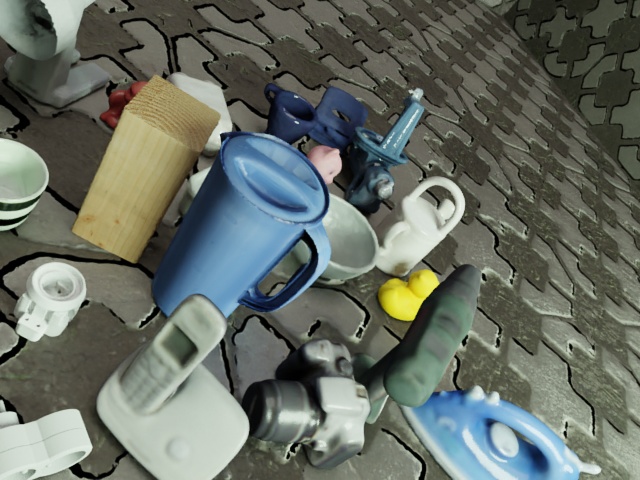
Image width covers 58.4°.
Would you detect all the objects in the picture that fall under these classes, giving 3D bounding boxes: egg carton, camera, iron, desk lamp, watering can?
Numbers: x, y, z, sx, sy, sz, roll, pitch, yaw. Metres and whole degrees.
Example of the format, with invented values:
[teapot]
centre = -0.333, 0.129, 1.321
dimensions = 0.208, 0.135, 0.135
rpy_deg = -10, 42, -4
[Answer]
[egg carton]
centre = -0.206, -0.209, 0.942
dimensions = 0.108, 0.069, 0.150
rpy_deg = 7, 48, -37
[camera]
centre = -0.018, 0.185, 0.680
dimensions = 0.137, 0.100, 0.143
rpy_deg = 15, 44, -31
[iron]
centre = 0.246, 0.273, 0.792
dimensions = 0.258, 0.141, 0.119
rpy_deg = 39, 36, -2
[desk lamp]
centre = -0.356, -0.292, 0.771
dimensions = 0.118, 0.213, 0.203
rpy_deg = 37, 37, -6
[watering can]
centre = 0.174, -0.034, 0.997
dimensions = 0.101, 0.193, 0.173
rpy_deg = 40, 36, -1

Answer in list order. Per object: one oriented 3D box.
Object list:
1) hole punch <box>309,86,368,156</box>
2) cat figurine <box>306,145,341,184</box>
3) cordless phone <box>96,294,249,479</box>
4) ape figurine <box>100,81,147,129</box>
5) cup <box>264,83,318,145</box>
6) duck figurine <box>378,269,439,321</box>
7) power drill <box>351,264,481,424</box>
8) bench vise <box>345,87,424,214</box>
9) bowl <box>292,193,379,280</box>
[hole punch]
centre = 0.037, -0.245, 1.177
dimensions = 0.109, 0.091, 0.101
rpy_deg = 30, 38, -14
[cat figurine]
centre = -0.017, -0.122, 0.981
dimensions = 0.128, 0.117, 0.067
rpy_deg = -7, 57, -45
[cordless phone]
centre = -0.123, 0.147, 0.555
dimensions = 0.147, 0.184, 0.094
rpy_deg = 43, 36, 2
[ape figurine]
centre = -0.274, -0.198, 0.851
dimensions = 0.076, 0.092, 0.077
rpy_deg = 6, 49, -38
[cup]
centre = -0.073, -0.220, 1.050
dimensions = 0.117, 0.094, 0.092
rpy_deg = 45, 36, 5
[duck figurine]
centre = 0.154, 0.083, 0.951
dimensions = 0.105, 0.086, 0.077
rpy_deg = 1, 52, -41
[power drill]
centre = 0.115, 0.144, 0.751
dimensions = 0.075, 0.208, 0.230
rpy_deg = 41, 36, 0
[bench vise]
centre = 0.137, -0.166, 1.077
dimensions = 0.122, 0.219, 0.207
rpy_deg = 10, 46, -35
[bowl]
centre = 0.008, 0.003, 0.911
dimensions = 0.168, 0.074, 0.167
rpy_deg = 24, 40, -21
